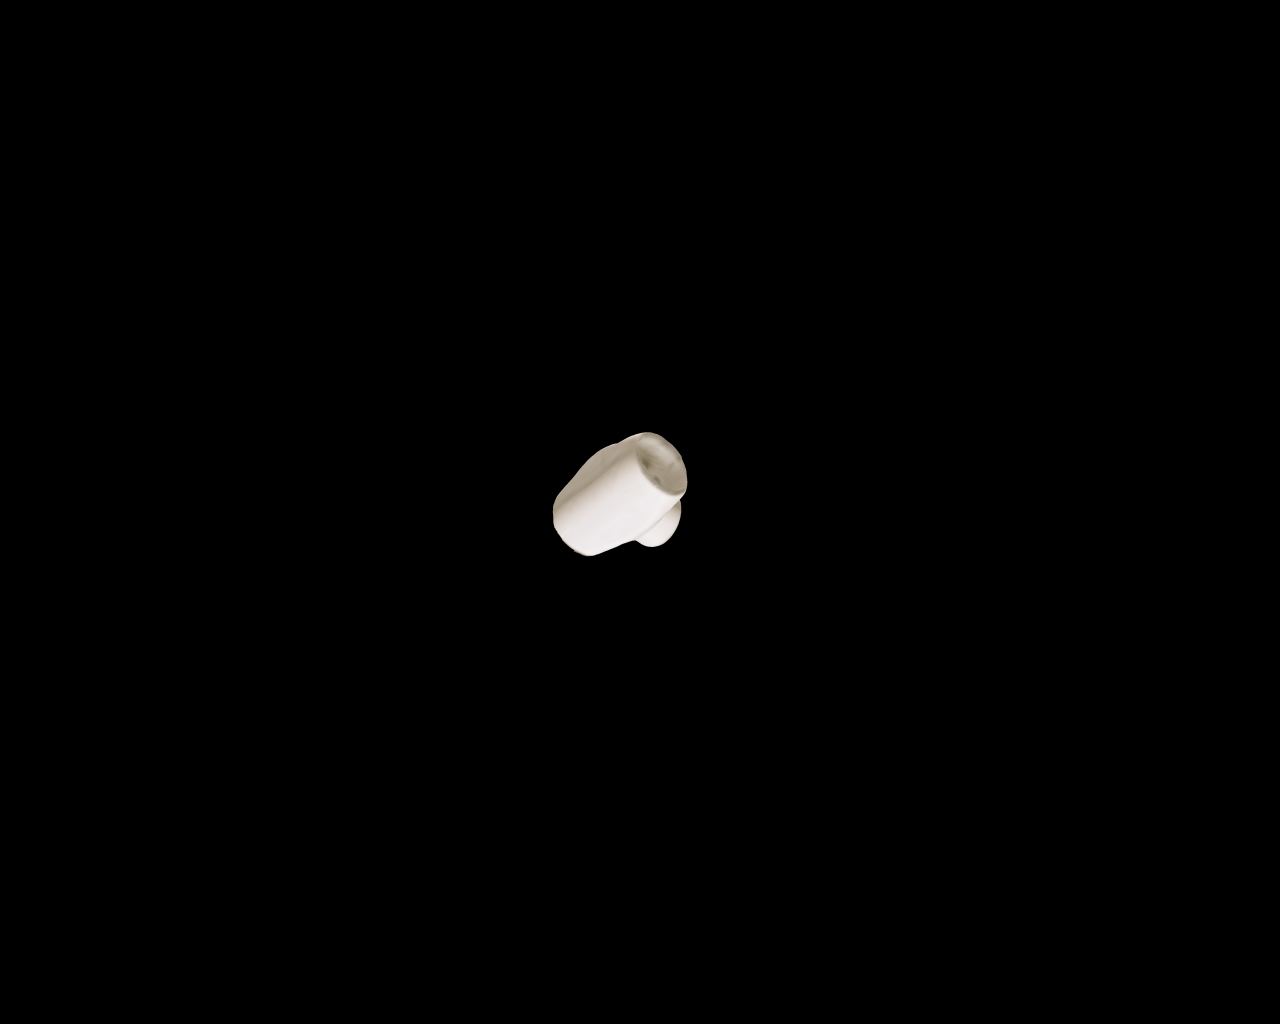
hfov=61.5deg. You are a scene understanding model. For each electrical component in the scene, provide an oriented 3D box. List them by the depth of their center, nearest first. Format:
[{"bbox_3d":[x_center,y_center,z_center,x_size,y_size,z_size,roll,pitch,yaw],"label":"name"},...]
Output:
[{"bbox_3d":[0.001,-0.003,0.650,0.079,0.044,0.077,30,-49,-31],"label":"electrical component"}]
